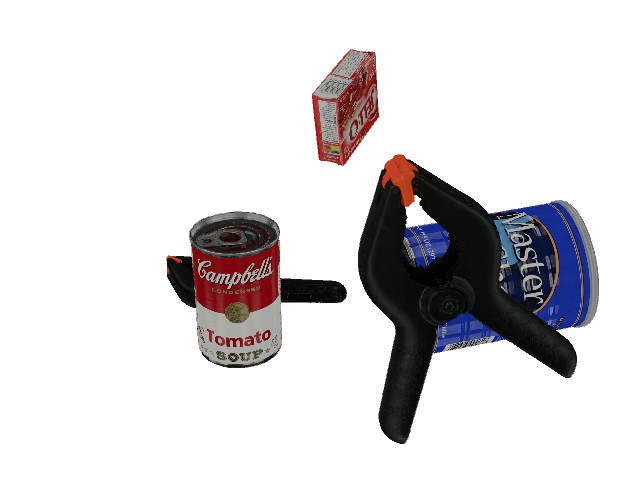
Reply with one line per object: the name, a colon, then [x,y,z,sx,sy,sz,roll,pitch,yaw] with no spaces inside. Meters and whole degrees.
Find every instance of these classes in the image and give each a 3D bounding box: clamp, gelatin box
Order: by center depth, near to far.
clamp: [0.061,0.037,0.595,0.120,0.171,0.039,-32,23,0]
gelatin box: [0.026,-0.125,0.997,0.030,0.073,0.089,14,43,22]
clamp: [-0.097,0.064,1.204,0.210,0.036,0.164,16,29,23]

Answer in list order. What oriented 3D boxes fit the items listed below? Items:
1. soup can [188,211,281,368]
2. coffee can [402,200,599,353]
soup can: [-0.064,0.038,0.819,0.068,0.102,0.068,-1,28,0]
coffee can: [0.132,0.030,0.841,0.140,0.103,0.103,-10,1,-9]
